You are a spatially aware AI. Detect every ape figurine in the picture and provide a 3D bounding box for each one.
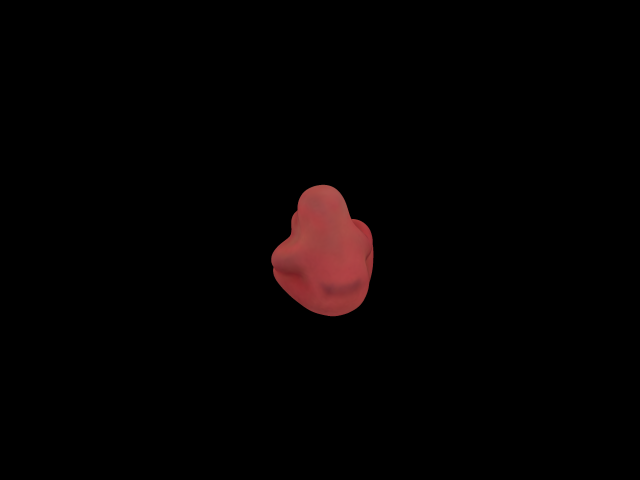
[{"bbox_3d":[0.004,0.001,0.400,0.078,0.092,0.076,-8,39,-10],"label":"ape figurine"}]
